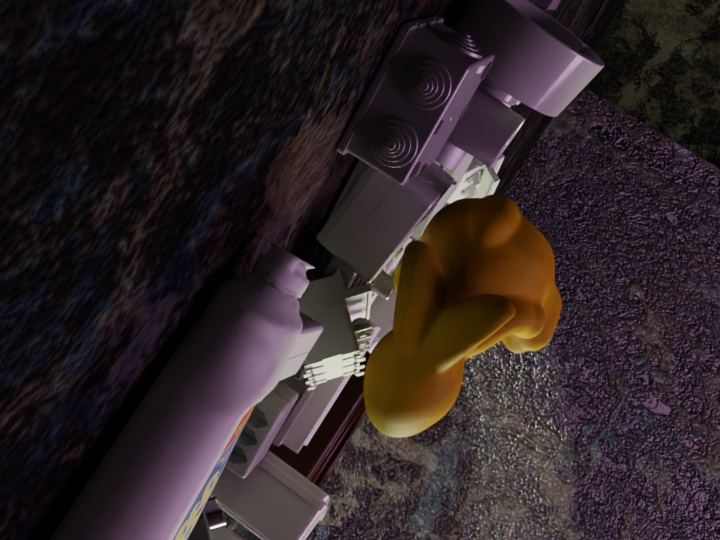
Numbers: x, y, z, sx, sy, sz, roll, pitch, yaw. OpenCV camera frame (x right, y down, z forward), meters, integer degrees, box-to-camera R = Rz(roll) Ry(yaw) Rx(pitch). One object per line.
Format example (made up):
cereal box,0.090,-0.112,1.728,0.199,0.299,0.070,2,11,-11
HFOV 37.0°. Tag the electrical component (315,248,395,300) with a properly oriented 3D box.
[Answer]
electrical component,0.000,0.000,0.834,0.043,0.062,0.043,-56,173,-11

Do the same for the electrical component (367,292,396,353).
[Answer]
electrical component,0.018,0.047,1.024,0.060,0.108,0.108,-51,173,-6

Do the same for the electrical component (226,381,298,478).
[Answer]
electrical component,-0.079,0.106,0.815,0.065,0.047,0.077,-60,173,22

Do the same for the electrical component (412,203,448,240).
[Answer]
electrical component,0.051,-0.042,0.991,0.057,0.078,0.058,-8,133,-57

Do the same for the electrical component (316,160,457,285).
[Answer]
electrical component,0.012,-0.041,0.770,0.096,0.061,0.061,-52,177,30

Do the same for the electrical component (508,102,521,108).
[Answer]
electrical component,0.126,-0.181,0.925,0.095,0.059,0.053,-56,173,-14

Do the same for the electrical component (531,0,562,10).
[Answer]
electrical component,0.133,-0.237,0.718,0.113,0.057,0.078,-60,173,19

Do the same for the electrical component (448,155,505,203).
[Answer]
electrical component,0.096,-0.096,1.060,0.063,0.078,0.121,-27,169,-7

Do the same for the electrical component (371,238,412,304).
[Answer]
electrical component,0.005,-0.006,0.929,0.077,0.043,0.079,-58,174,6

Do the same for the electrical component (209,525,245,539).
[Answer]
electrical component,-0.141,0.284,1.075,0.043,0.077,0.079,-55,174,-22

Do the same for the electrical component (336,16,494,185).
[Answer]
electrical component,0.037,-0.106,0.670,0.099,0.048,0.100,-60,173,23

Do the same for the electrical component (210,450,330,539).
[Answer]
electrical component,-0.083,0.181,0.878,0.056,0.109,0.108,-53,173,-15

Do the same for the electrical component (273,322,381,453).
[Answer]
electrical component,-0.043,0.085,0.914,0.121,0.063,0.079,-58,174,3

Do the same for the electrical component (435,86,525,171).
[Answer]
electrical component,0.066,-0.100,0.786,0.079,0.077,0.043,-55,176,16

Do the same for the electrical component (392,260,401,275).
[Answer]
electrical component,0.050,-0.019,1.144,0.108,0.056,0.108,-61,173,24

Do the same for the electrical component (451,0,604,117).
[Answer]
electrical component,0.111,-0.152,0.762,0.060,0.108,0.108,-54,175,22

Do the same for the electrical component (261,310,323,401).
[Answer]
electrical component,-0.067,0.056,0.664,0.075,0.047,0.083,-58,174,3

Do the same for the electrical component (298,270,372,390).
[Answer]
electrical component,-0.027,0.048,0.801,0.079,0.063,0.121,-16,168,-4
